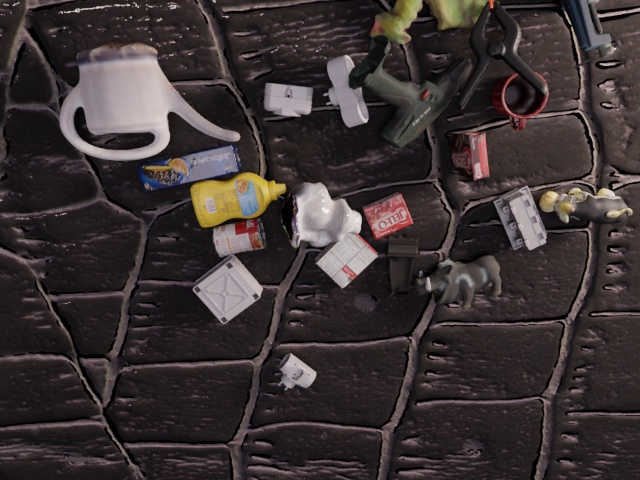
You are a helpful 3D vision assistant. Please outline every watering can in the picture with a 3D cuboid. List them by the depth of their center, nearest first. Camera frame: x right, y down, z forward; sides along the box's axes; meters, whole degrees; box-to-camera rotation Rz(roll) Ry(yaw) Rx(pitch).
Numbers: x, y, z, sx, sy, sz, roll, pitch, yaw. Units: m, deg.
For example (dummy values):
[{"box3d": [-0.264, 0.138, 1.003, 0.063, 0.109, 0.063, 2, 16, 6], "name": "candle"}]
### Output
[{"box3d": [-0.339, -0.273, 1.008, 0.348, 0.105, 0.222, -5, 103, -1], "name": "watering can"}]

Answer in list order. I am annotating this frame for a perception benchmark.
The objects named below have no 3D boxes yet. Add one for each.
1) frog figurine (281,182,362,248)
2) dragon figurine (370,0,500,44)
[{"box3d": [0.003, -0.054, 1.081, 0.160, 0.122, 0.137, -8, 92, -24], "name": "frog figurine"}, {"box3d": [0.264, -0.528, 0.993, 0.409, 0.125, 0.239, -31, 120, 7], "name": "dragon figurine"}]
